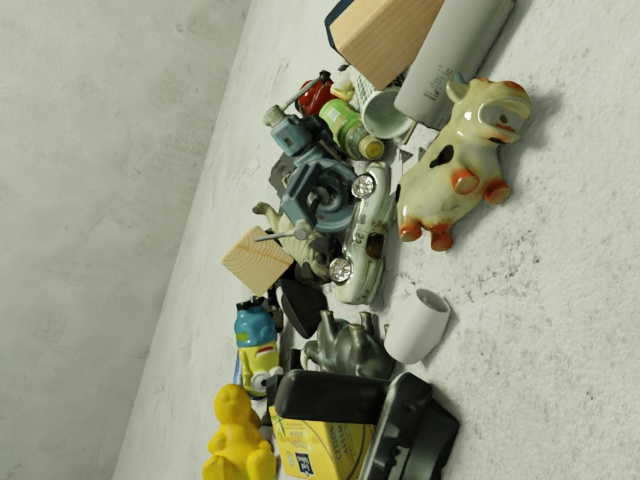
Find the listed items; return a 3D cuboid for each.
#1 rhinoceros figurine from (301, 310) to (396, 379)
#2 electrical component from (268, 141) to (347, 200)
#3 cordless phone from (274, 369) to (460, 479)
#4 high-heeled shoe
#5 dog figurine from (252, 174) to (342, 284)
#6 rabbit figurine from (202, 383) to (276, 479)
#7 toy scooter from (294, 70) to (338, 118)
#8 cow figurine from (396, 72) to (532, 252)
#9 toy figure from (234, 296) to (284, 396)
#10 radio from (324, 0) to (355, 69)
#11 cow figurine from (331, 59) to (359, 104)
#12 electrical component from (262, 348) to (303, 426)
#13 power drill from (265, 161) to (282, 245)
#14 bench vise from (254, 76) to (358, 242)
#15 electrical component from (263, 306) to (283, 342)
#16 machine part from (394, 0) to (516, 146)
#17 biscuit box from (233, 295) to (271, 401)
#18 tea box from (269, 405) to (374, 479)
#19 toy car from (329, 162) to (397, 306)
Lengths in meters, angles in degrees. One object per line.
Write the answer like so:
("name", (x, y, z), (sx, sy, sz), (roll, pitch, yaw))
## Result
("rhinoceros figurine", (0.037, 0.150, 0.721), (0.190, 0.073, 0.112), (-4, 84, 64))
("electrical component", (-0.026, -0.123, 0.984), (0.058, 0.115, 0.134), (52, 126, 30))
("cordless phone", (0.032, 0.201, 0.537), (0.089, 0.184, 0.146), (29, 102, 64))
("high-heeled shoe", (-0.058, 0.126, 0.955), (0.249, 0.086, 0.145), (-99, 30, -58))
("dog figurine", (-0.005, -0.001, 0.921), (0.121, 0.172, 0.191), (-46, 65, 27))
("rabbit figurine", (-0.143, 0.341, 0.961), (0.162, 0.122, 0.173), (87, 172, -82))
("toy scooter", (0.007, -0.282, 1.083), (0.135, 0.075, 0.184), (-56, 31, 39))
("cow figurine", (0.153, -0.091, 0.585), (0.195, 0.085, 0.127), (-53, 35, 45))
("toy figure", (-0.115, 0.198, 1.000), (0.089, 0.082, 0.180), (136, 121, -80))
("radio", (0.108, -0.380, 0.823), (0.229, 0.073, 0.131), (-43, 32, 22))
("cow figurine", (0.073, -0.289, 0.931), (0.167, 0.068, 0.098), (25, 93, 65))
("electrical component", (-0.047, 0.236, 0.856), (0.048, 0.075, 0.119), (-42, 42, 53))
("power drill", (-0.070, -0.090, 1.149), (0.232, 0.086, 0.207), (-18, 51, 62))
("bench vise", (-0.013, -0.087, 0.769), (0.129, 0.223, 0.241), (-20, 25, 24))
("electrical component", (-0.106, 0.158, 1.068), (0.021, 0.063, 0.094), (-52, 32, 45))
("machine part", (0.161, -0.225, 0.658), (0.243, 0.079, 0.079), (-62, 24, 25))
("biscuit box", (-0.131, 0.218, 1.092), (0.059, 0.063, 0.203), (137, 143, -55))
("tea box", (0.002, 0.251, 0.695), (0.169, 0.068, 0.098), (-37, 66, 58))
("toy car", (0.067, -0.008, 0.738), (0.056, 0.073, 0.201), (16, 89, 33))
